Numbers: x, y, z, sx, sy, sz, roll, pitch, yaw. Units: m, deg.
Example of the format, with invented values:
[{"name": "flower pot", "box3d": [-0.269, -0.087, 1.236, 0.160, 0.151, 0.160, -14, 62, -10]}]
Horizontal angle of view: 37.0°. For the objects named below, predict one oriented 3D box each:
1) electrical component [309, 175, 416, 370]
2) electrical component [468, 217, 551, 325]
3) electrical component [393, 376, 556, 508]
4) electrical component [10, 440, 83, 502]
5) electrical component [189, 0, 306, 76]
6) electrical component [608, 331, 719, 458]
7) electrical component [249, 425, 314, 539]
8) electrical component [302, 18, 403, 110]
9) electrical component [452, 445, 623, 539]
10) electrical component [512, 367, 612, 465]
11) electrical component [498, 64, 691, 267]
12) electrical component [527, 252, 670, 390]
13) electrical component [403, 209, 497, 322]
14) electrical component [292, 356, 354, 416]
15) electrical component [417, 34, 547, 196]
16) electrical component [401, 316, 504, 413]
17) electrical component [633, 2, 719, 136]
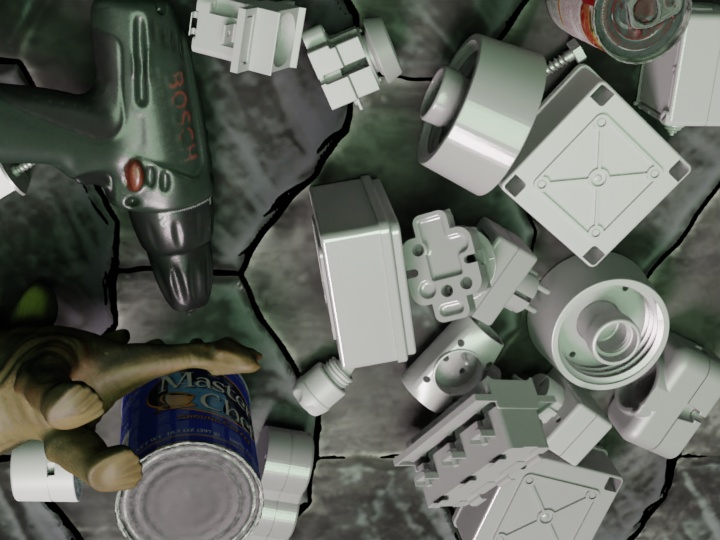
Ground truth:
[{"name": "electrical component", "box3d": [0.000, 0.000, 0.786, 0.056, 0.108, 0.108, -10, 114, -3]}, {"name": "electrical component", "box3d": [0.114, 0.009, 0.844, 0.077, 0.047, 0.065, 28, 105, -20]}, {"name": "electrical component", "box3d": [0.093, 0.140, 0.853, 0.079, 0.063, 0.121, 5, 145, -31]}, {"name": "electrical component", "box3d": [-0.243, 0.153, 0.837, 0.047, 0.055, 0.055, -2, 113, -6]}, {"name": "electrical component", "box3d": [-0.076, -0.160, 0.724, 0.064, 0.081, 0.042, 16, 111, 14]}, {"name": "electrical component", "box3d": [0.256, 0.103, 0.907, 0.059, 0.053, 0.095, 24, 106, -19]}, {"name": "electrical component", "box3d": [-0.091, 0.190, 0.881, 0.074, 0.052, 0.138, 12, 110, -14]}, {"name": "electrical component", "box3d": [-0.003, -0.148, 0.758, 0.055, 0.048, 0.066, -22, 115, 7]}, {"name": "electrical component", "box3d": [0.151, 0.196, 0.926, 0.109, 0.056, 0.108, 16, 109, -17]}, {"name": "electrical component", "box3d": [0.156, 0.110, 0.885, 0.077, 0.065, 0.047, 35, 103, -21]}, {"name": "electrical component", "box3d": [0.171, -0.078, 0.811, 0.109, 0.056, 0.108, 38, 104, -22]}, {"name": "electrical component", "box3d": [0.196, 0.045, 0.868, 0.108, 0.060, 0.108, -4, 113, -9]}, {"name": "electrical component", "box3d": [0.067, -0.004, 0.786, 0.058, 0.057, 0.078, -15, 87, 21]}, {"name": "electrical component", "box3d": [-0.023, 0.087, 0.860, 0.061, 0.035, 0.035, -41, 114, 5]}, {"name": "electrical component", "box3d": [0.078, -0.113, 0.756, 0.060, 0.108, 0.108, 21, 107, -12]}, {"name": "electrical component", "box3d": [0.087, 0.083, 0.873, 0.079, 0.044, 0.077, 38, 102, -22]}, {"name": "electrical component", "box3d": [0.247, -0.146, 0.795, 0.061, 0.061, 0.096, -1, 113, -10]}]
